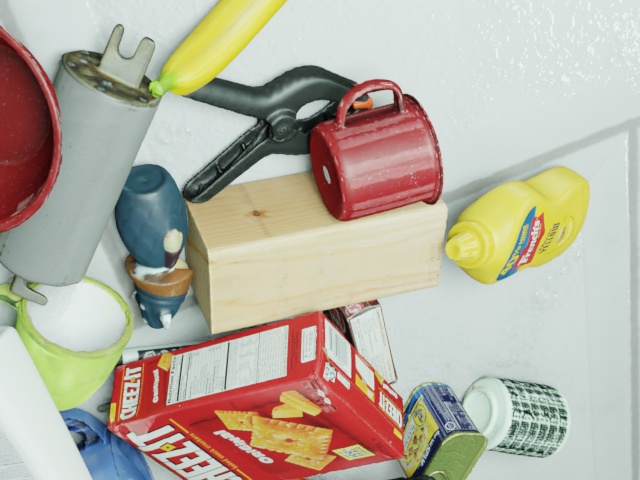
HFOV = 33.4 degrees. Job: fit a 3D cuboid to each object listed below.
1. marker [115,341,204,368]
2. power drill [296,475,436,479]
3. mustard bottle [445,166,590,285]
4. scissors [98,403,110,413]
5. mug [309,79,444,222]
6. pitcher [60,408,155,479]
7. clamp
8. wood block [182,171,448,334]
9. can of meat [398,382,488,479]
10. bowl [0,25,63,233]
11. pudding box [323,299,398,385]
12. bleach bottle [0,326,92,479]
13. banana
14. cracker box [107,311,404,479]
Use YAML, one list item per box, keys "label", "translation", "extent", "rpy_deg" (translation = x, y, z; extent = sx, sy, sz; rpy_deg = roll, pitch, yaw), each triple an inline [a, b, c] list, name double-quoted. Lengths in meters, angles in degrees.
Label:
- label: "marker"
  translation: [-0.150, 0.106, 0.980]
  extent: [0.121, 0.020, 0.020]
  rpy_deg: [-3, 127, -21]
- label: "power drill"
  translation: [0.011, 0.258, 1.087]
  extent: [0.187, 0.057, 0.185]
  rpy_deg: [21, 149, -21]
- label: "mustard bottle"
  translation: [0.170, -0.009, 0.957]
  extent: [0.191, 0.058, 0.096]
  rpy_deg: [-15, 136, -49]
- label: "scissors"
  translation: [-0.104, 0.143, 1.032]
  extent: [0.201, 0.016, 0.096]
  rpy_deg: [15, 117, -32]
- label: "mug"
  translation: [0.041, -0.072, 0.844]
  extent: [0.081, 0.093, 0.117]
  rpy_deg: [-16, 129, -14]
- label: "pitcher"
  translation: [-0.273, 0.271, 0.992]
  extent: [0.243, 0.149, 0.145]
  rpy_deg: [-24, 153, -1]
- label: "clamp"
  translation: [-0.042, -0.103, 0.852]
  extent: [0.171, 0.039, 0.120]
  rpy_deg: [-25, 141, -12]
- label: "wood block"
  translation: [-0.006, 0.000, 0.915]
  extent: [0.205, 0.091, 0.090]
  rpy_deg: [-11, 129, -16]
- label: "can of meat"
  translation: [0.123, 0.216, 1.143]
  extent: [0.057, 0.084, 0.102]
  rpy_deg: [8, 122, -29]
- label: "bowl"
  translation: [-0.239, -0.087, 0.737]
  extent: [0.162, 0.055, 0.162]
  rpy_deg: [6, 113, 15]
- label: "pudding box"
  translation: [0.031, 0.076, 0.990]
  extent: [0.039, 0.090, 0.113]
  rpy_deg: [-24, 133, -8]
- label: "bleach bottle"
  translation: [-0.239, 0.192, 0.875]
  extent: [0.103, 0.068, 0.251]
  rpy_deg: [-8, 115, 32]
- label: "banana"
  translation: [-0.051, -0.170, 0.778]
  extent: [0.037, 0.070, 0.198]
  rpy_deg: [43, 86, -16]
- label: "cracker box"
  translation: [-0.054, 0.155, 0.951]
  extent: [0.214, 0.072, 0.164]
  rpy_deg: [-17, 138, 23]
